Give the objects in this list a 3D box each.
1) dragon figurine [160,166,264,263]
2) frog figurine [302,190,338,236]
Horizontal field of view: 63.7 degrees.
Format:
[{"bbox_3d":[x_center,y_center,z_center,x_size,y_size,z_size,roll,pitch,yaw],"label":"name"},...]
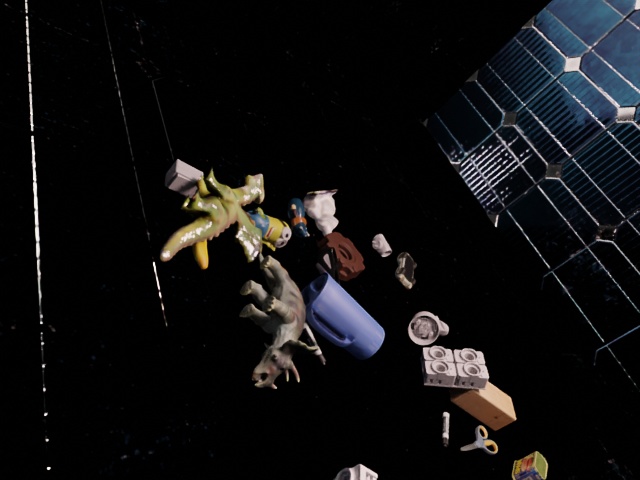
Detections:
[{"bbox_3d":[-0.232,-0.041,1.284,0.240,0.420,0.120,39,-47,-24],"label":"dragon figurine"},{"bbox_3d":[0.005,-0.089,1.769,0.122,0.159,0.138,-4,4,22],"label":"frog figurine"}]
